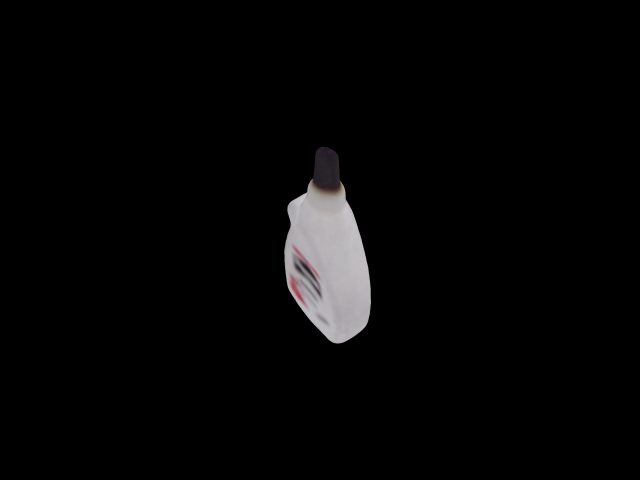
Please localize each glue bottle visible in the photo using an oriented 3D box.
[{"bbox_3d":[0.004,0.001,0.400,0.037,0.173,0.078,-33,58,-23],"label":"glue bottle"}]
